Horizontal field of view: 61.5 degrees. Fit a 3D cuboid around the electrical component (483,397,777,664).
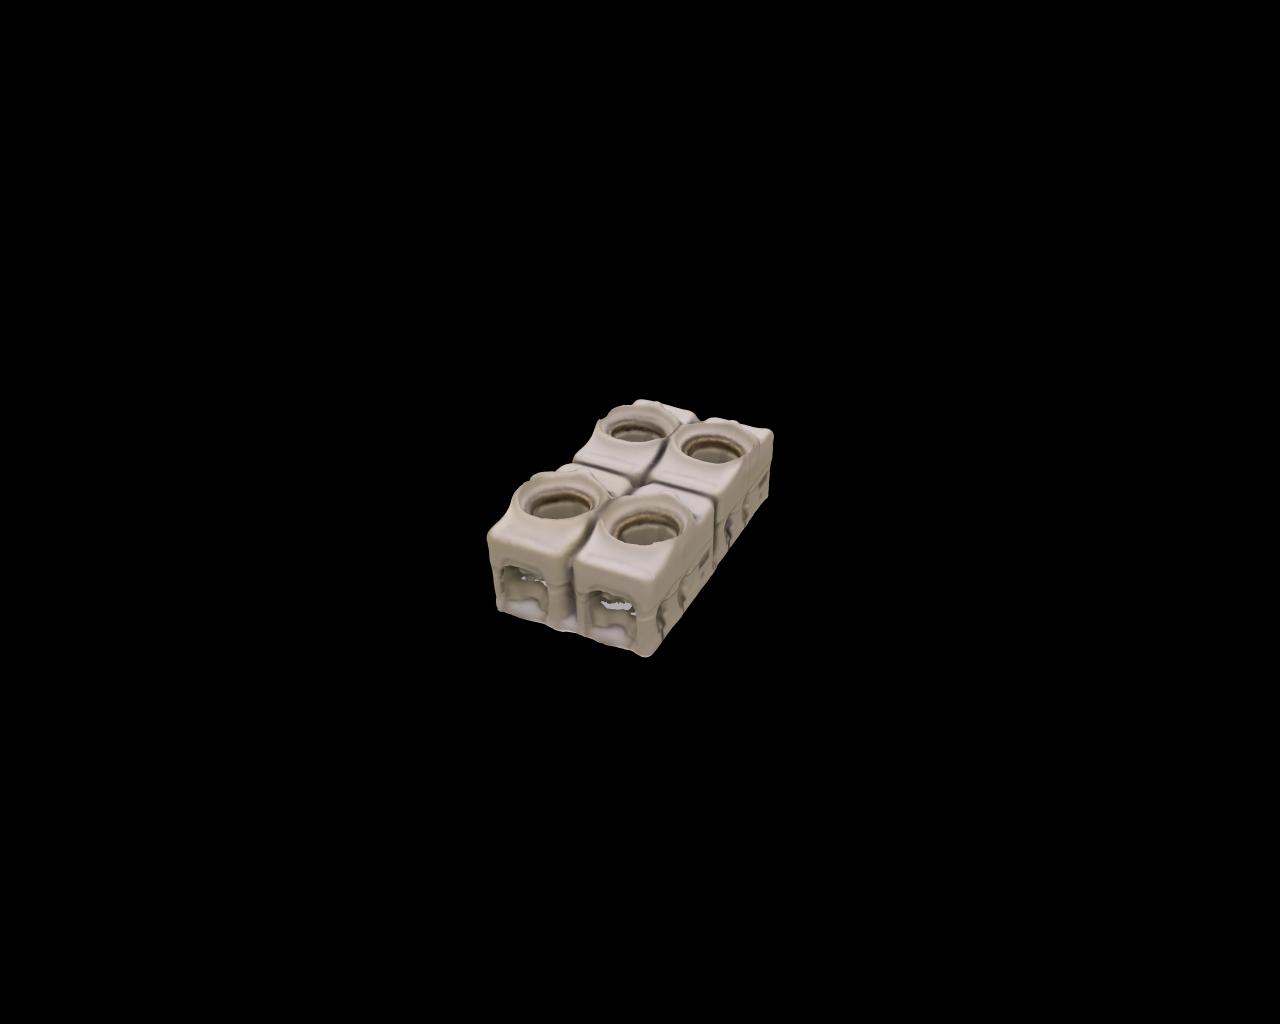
[{"bbox_3d":[0.001,-0.003,0.650,0.105,0.060,0.186,16,37,22],"label":"electrical component"}]
